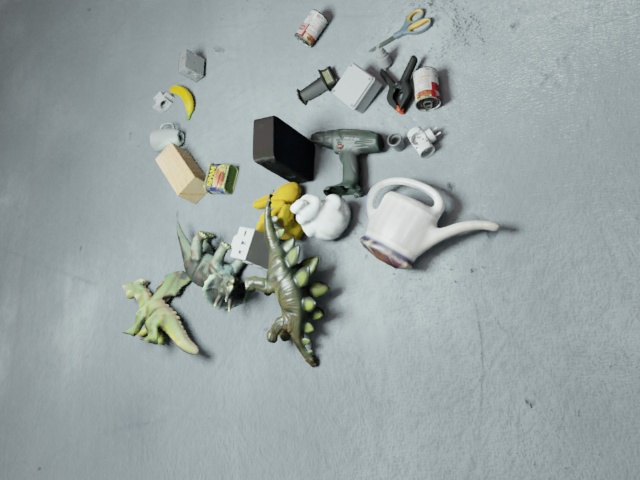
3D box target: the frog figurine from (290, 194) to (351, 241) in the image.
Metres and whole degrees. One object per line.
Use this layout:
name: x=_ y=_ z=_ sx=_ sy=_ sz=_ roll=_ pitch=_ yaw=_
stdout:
frog figurine: x=0.004 y=-0.070 z=1.383 sx=0.136 sy=0.158 sz=0.125 roll=-39 pitch=59 yaw=13

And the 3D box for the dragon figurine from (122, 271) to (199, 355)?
dragon figurine: x=-0.479 y=0.204 z=1.599 sx=0.411 sy=0.120 sz=0.246 roll=7 pitch=68 yaw=31

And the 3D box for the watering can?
watering can: x=0.239 y=-0.027 z=1.263 sx=0.351 sy=0.103 sz=0.224 roll=30 pitch=89 yaw=35
